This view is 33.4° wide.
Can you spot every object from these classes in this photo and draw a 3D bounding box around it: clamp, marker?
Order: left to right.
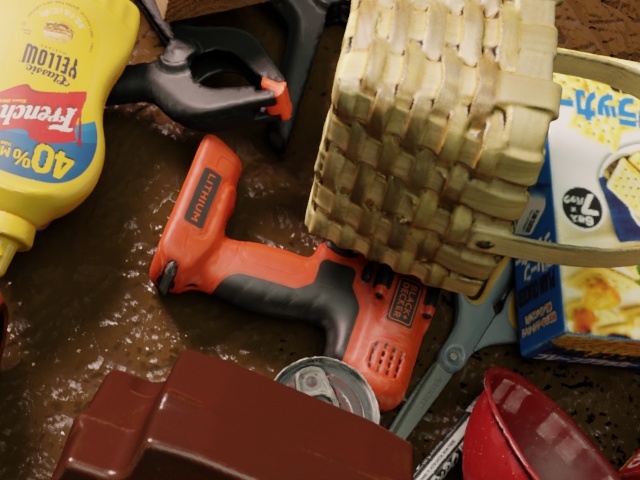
[{"bbox_3d":[-0.092,-0.125,0.718,0.171,0.039,0.120,14,69,15],"label":"clamp"},{"bbox_3d":[0.017,-0.172,0.783,0.164,0.036,0.210,-11,74,-17],"label":"clamp"},{"bbox_3d":[0.074,0.151,0.698,0.020,0.020,0.121,44,68,3],"label":"marker"}]

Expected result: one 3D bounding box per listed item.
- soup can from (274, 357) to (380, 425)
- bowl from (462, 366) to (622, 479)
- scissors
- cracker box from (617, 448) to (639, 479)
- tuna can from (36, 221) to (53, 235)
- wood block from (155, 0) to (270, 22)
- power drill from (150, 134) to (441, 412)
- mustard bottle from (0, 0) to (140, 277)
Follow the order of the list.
[{"bbox_3d":[-0.010,0.114,0.644,0.068,0.102,0.068,4,71,-13],"label":"soup can"},{"bbox_3d":[0.139,0.158,0.663,0.055,0.162,0.162,-43,84,17],"label":"bowl"},{"bbox_3d":[0.110,0.082,0.731,0.096,0.016,0.201,24,68,-5],"label":"scissors"},{"bbox_3d":[0.302,0.169,0.641,0.072,0.214,0.164,-38,84,-23],"label":"cracker box"},{"bbox_3d":[-0.206,-0.041,0.687,0.086,0.034,0.086,4,71,-12],"label":"tuna can"},{"bbox_3d":[-0.088,-0.260,0.695,0.090,0.091,0.206,-17,76,-19],"label":"wood block"},{"bbox_3d":[-0.005,0.001,0.708,0.187,0.057,0.184,22,60,-4],"label":"power drill"},{"bbox_3d":[-0.177,-0.070,0.650,0.096,0.058,0.191,17,71,-20],"label":"mustard bottle"}]
